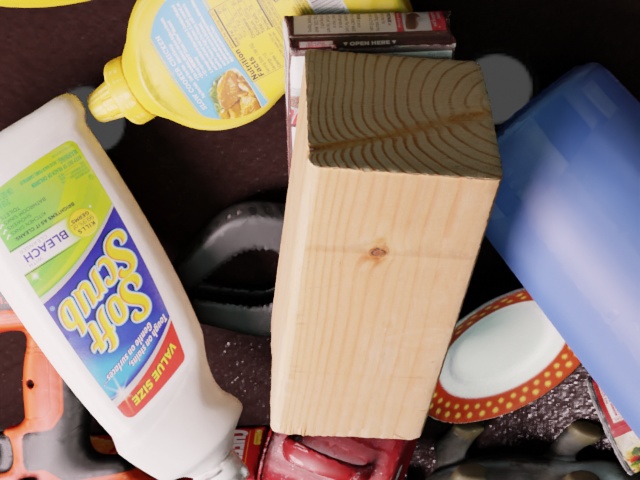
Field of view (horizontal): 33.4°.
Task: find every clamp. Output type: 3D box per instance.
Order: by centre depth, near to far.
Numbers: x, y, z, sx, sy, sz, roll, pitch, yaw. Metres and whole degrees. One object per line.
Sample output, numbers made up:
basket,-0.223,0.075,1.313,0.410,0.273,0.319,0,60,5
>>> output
clamp,-0.004,0.001,0.671,0.210,0.036,0.164,-8,114,4

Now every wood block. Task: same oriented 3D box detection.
wood block,0.026,0.011,0.572,0.090,0.090,0.206,4,136,-6

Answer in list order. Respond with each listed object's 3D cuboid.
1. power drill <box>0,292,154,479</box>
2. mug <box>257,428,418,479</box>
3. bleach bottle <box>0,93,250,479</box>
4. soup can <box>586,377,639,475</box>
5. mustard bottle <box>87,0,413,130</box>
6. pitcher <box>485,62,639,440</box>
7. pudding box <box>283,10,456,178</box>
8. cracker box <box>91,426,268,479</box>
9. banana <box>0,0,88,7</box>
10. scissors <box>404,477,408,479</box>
power drill,-0.204,0.117,0.692,0.184,0.057,0.187,-9,91,1
mug,0.012,0.136,0.685,0.081,0.117,0.093,20,88,14
bleach bottle,-0.118,0.044,0.640,0.102,0.068,0.251,-36,97,-15
soup can,0.232,0.101,0.685,0.102,0.068,0.068,-26,112,16
mustard bottle,-0.049,-0.116,0.603,0.192,0.058,0.096,-25,117,16
pitcher,0.193,0.018,0.580,0.149,0.145,0.243,-39,86,-11
pudding box,0.026,-0.068,0.586,0.090,0.039,0.113,-3,134,-2
cracker box,-0.137,0.225,0.776,0.214,0.072,0.164,-3,116,5
banana,-0.155,-0.165,0.599,0.198,0.037,0.070,3,117,3
scissors,-0.007,0.244,0.754,0.201,0.016,0.096,-39,132,-9
